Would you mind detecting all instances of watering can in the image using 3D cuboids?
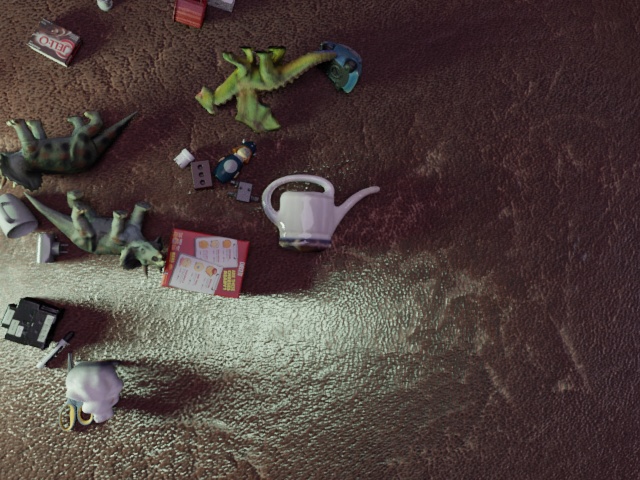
[{"bbox_3d":[0.005,-0.075,1.489,0.348,0.103,0.225,3,86,-10],"label":"watering can"}]

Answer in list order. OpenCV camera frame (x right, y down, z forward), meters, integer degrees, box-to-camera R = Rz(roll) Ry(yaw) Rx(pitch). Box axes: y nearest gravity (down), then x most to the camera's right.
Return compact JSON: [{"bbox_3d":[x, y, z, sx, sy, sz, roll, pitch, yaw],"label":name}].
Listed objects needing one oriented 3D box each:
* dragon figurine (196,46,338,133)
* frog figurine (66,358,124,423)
[{"bbox_3d":[-0.156,-0.434,1.493,0.410,0.124,0.238,0,113,-4],"label":"dragon figurine"},{"bbox_3d":[-0.586,0.394,1.341,0.137,0.121,0.161,2,74,-29],"label":"frog figurine"}]
